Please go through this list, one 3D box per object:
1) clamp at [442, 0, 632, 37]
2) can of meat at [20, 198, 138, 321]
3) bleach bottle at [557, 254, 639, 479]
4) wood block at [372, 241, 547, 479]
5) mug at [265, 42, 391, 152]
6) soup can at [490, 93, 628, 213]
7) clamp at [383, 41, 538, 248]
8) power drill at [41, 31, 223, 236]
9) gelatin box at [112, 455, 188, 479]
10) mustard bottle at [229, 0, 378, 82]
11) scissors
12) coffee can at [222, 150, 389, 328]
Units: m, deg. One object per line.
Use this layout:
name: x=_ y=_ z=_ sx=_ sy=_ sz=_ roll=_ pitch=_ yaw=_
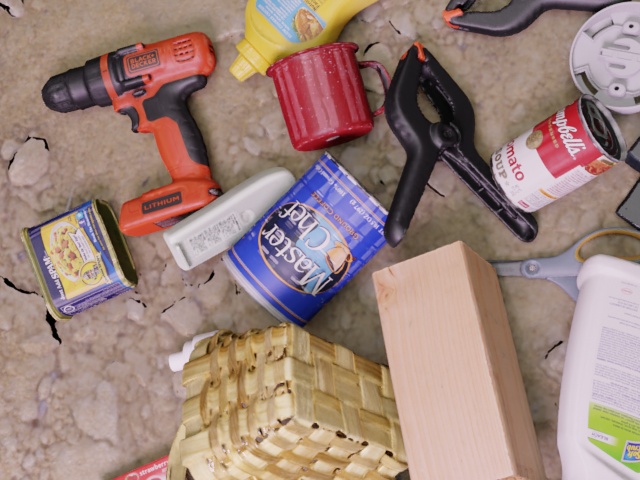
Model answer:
clamp: x=0.203 y=-0.235 z=1.005 sx=0.171 sy=0.039 sz=0.120 roll=-32 pitch=72 yaw=13
can of meat: x=-0.239 y=0.018 z=1.068 sx=0.084 sy=0.057 sz=0.102 roll=-24 pitch=80 yaw=7
bleach bottle: x=0.238 y=0.142 z=0.885 sx=0.102 sy=0.068 sz=0.250 roll=18 pitch=66 yaw=8
wood block: x=0.120 y=0.120 z=0.924 sx=0.091 sy=0.090 sz=0.206 roll=-22 pitch=61 yaw=24
mug: x=0.014 y=-0.136 z=1.017 sx=0.117 sy=0.093 sz=0.081 roll=-14 pitch=86 yaw=-17
soup can: x=0.212 y=-0.076 z=0.953 sx=0.102 sy=0.068 sz=0.068 roll=-33 pitch=77 yaw=36
clamp: x=0.102 y=-0.084 z=0.979 sx=0.164 sy=0.036 sz=0.210 roll=-9 pitch=72 yaw=-33
power drill: x=-0.180 y=-0.103 z=1.066 sx=0.184 sy=0.057 sz=0.187 roll=-15 pitch=81 yaw=10
gelatin box: x=-0.168 y=0.258 z=1.042 sx=0.089 sy=0.030 sz=0.073 roll=-24 pitch=80 yaw=9
mustard bottle: x=-0.015 y=-0.228 z=1.042 sx=0.191 sy=0.058 sz=0.096 roll=-44 pitch=73 yaw=5
scissors: x=0.209 y=0.043 z=0.987 sx=0.202 sy=0.016 sz=0.096 roll=-15 pitch=82 yaw=11
coffee can: x=-0.007 y=0.001 z=0.994 sx=0.140 sy=0.102 sz=0.103 roll=-45 pitch=77 yaw=4
